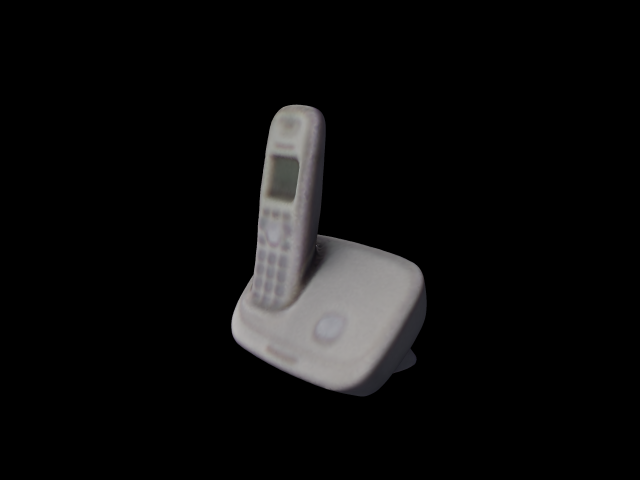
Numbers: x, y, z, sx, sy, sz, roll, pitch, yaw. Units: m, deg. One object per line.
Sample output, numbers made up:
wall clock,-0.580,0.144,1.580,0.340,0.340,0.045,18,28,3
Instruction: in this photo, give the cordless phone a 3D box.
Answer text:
cordless phone,0.004,0.001,0.400,0.147,0.185,0.094,14,20,42
